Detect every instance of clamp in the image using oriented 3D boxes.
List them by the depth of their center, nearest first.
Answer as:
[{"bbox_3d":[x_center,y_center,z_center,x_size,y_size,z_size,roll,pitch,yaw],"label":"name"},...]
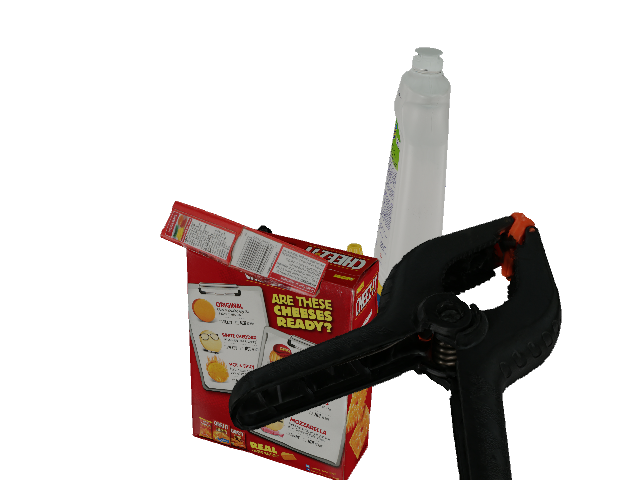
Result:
[{"bbox_3d":[0.059,0.051,0.448,0.120,0.039,0.171,35,54,23],"label":"clamp"}]

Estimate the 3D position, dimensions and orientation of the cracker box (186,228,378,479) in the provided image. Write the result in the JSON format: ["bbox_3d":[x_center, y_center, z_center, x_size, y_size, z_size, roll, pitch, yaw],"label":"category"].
[{"bbox_3d":[-0.035,0.103,0.989,0.164,0.214,0.072,13,30,20],"label":"cracker box"}]

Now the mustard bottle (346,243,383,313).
[{"bbox_3d":[0.045,0.096,1.447,0.096,0.192,0.058,-2,20,-6],"label":"mustard bottle"}]

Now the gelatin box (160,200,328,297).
[{"bbox_3d":[-0.050,0.007,0.711,0.073,0.030,0.089,21,-2,43],"label":"gelatin box"}]

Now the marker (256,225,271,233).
[{"bbox_3d":[-0.064,0.036,1.209,0.020,0.121,0.020,0,33,0],"label":"marker"}]

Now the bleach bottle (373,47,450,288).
[{"bbox_3d":[0.101,-0.074,1.118,0.068,0.251,0.102,0,26,-8],"label":"bleach bottle"}]
